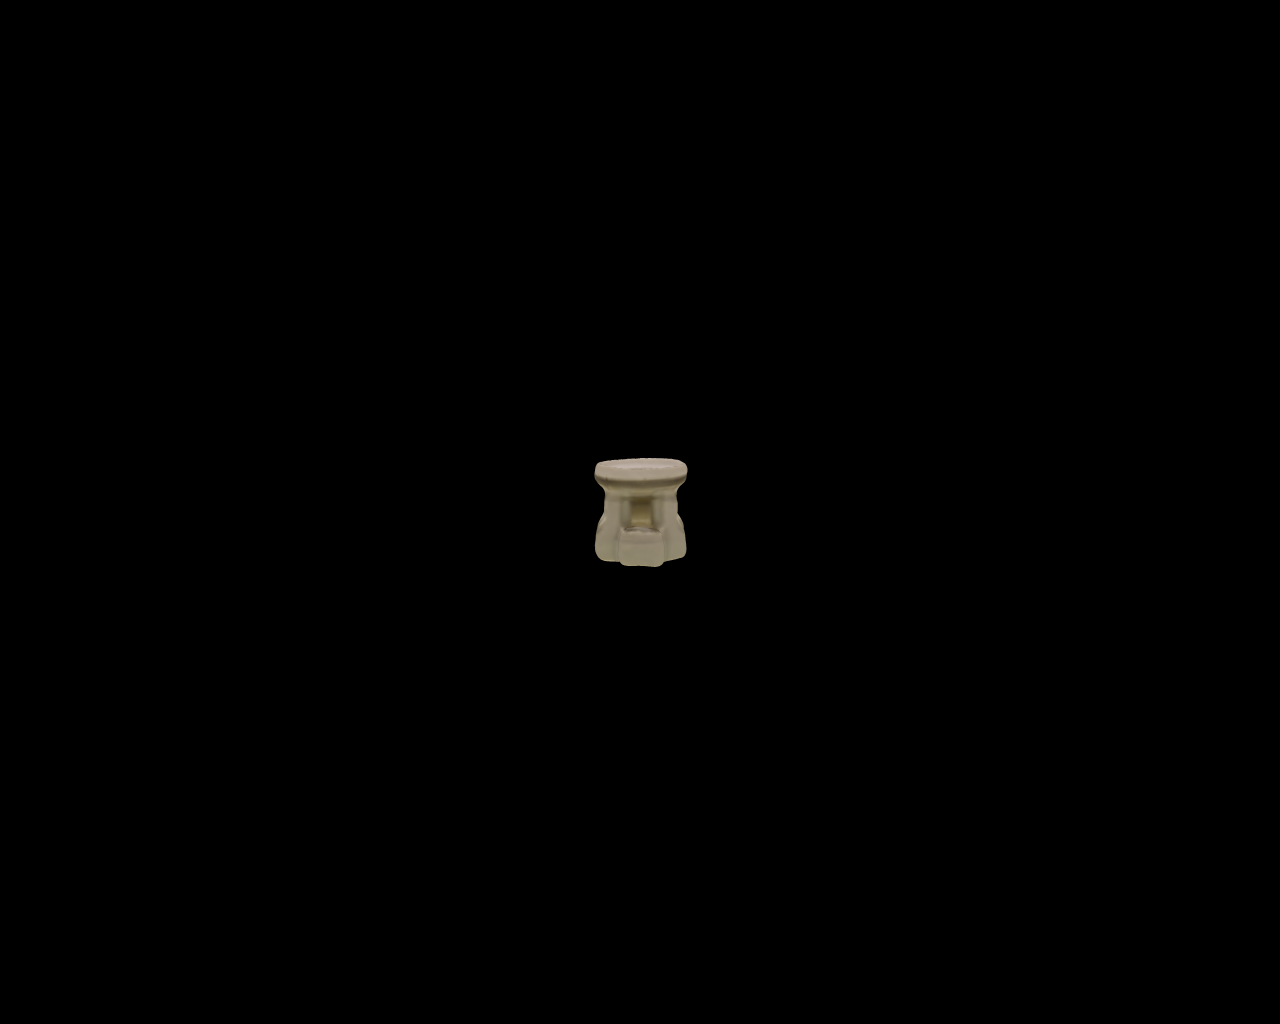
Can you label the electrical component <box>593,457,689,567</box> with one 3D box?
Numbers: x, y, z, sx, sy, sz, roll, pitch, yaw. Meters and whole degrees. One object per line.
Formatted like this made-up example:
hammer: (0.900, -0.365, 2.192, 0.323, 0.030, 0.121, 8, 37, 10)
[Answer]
electrical component: (0.001, -0.003, 0.650, 0.058, 0.057, 0.078, 0, 9, 0)
